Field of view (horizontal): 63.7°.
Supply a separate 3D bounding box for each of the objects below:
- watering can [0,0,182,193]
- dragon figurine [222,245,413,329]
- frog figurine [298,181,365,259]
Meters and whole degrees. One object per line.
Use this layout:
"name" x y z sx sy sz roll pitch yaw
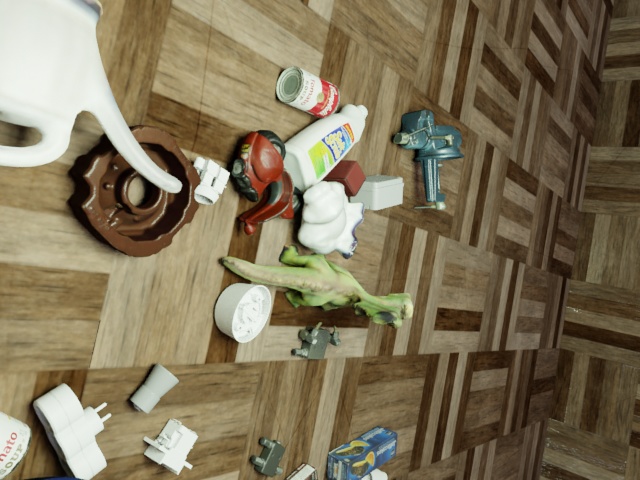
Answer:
"watering can" -0.302 -0.184 0.578 0.346 0.104 0.225 15 84 -36
"dragon figurine" 0.039 0.097 0.937 0.408 0.244 0.122 13 92 -51
"frog figurine" 0.003 -0.048 0.959 0.157 0.124 0.137 32 89 -48
